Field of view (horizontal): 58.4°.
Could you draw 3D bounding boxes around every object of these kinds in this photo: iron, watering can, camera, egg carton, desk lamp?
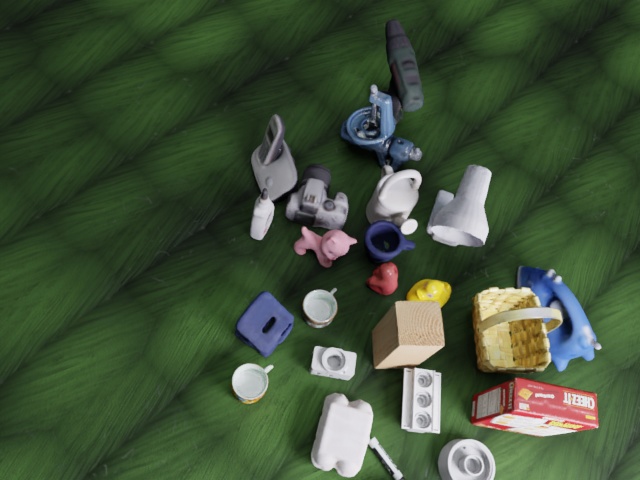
[{"bbox_3d":[0.533,0.152,1.285,0.119,0.141,0.258,-16,69,-15],"label":"iron"},{"bbox_3d":[0.178,-0.096,1.311,0.101,0.194,0.172,-31,74,-20],"label":"watering can"},{"bbox_3d":[0.001,-0.109,1.340,0.143,0.101,0.137,13,65,-3],"label":"camera"},{"bbox_3d":[0.046,0.388,1.143,0.107,0.069,0.150,16,65,-1],"label":"egg carton"},{"bbox_3d":[0.318,-0.064,1.308,0.118,0.213,0.203,20,65,1],"label":"desk lamp"}]

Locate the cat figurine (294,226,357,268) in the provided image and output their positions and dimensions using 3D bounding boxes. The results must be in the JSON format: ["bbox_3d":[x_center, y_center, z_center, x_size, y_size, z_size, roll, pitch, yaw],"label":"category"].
[{"bbox_3d":[0.012,0.005,1.282,0.127,0.117,0.067,25,65,3],"label":"cat figurine"}]

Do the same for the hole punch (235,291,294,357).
[{"bbox_3d":[-0.113,0.176,1.200,0.101,0.091,0.109,35,66,7],"label":"hole punch"}]

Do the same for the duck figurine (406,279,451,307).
[{"bbox_3d":[0.252,0.116,1.287,0.105,0.086,0.077,-16,69,-15],"label":"duck figurine"}]

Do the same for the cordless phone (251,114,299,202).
[{"bbox_3d":[-0.099,-0.187,1.312,0.094,0.185,0.147,-18,70,-16],"label":"cordless phone"}]

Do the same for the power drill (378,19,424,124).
[{"bbox_3d":[0.189,-0.401,1.440,0.076,0.208,0.229,-12,68,-13],"label":"power drill"}]

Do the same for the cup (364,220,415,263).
[{"bbox_3d":[0.151,0.016,1.311,0.118,0.095,0.092,10,65,-4],"label":"cup"}]

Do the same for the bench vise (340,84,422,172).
[{"bbox_3d":[0.160,-0.275,1.373,0.207,0.219,0.121,17,65,-1],"label":"bench vise"}]

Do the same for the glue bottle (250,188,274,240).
[{"bbox_3d":[-0.126,-0.067,1.261,0.037,0.173,0.078,20,65,1],"label":"glue bottle"}]

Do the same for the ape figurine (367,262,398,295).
[{"bbox_3d":[0.145,0.080,1.283,0.078,0.092,0.076,-18,70,-16],"label":"ape figurine"}]
